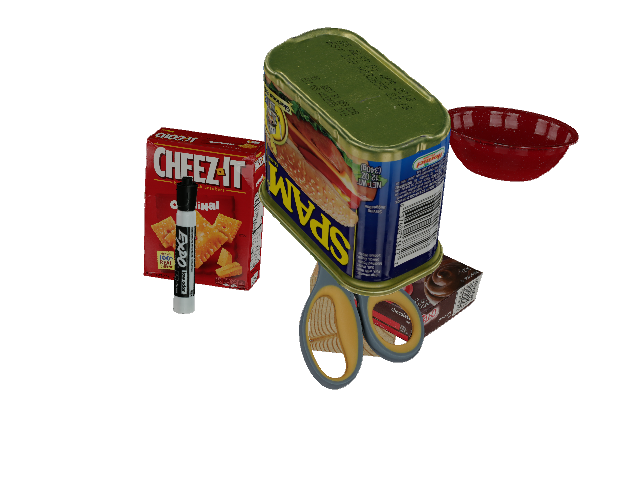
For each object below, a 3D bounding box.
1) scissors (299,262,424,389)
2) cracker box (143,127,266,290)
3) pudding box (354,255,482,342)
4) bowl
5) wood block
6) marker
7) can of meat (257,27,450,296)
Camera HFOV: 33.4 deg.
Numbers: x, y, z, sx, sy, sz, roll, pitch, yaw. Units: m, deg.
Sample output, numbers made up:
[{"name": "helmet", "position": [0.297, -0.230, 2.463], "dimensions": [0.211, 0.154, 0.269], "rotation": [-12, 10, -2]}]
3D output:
[{"name": "scissors", "position": [0.024, 0.005, 0.753], "dimensions": [0.096, 0.202, 0.016], "rotation": [3, -18, -9]}, {"name": "cracker box", "position": [-0.168, -0.043, 1.542], "dimensions": [0.164, 0.214, 0.072], "rotation": [9, 22, 10]}, {"name": "pudding box", "position": [0.085, 0.046, 1.015], "dimensions": [0.090, 0.039, 0.113], "rotation": [27, 34, 31]}, {"name": "bowl", "position": [0.217, -0.110, 1.254], "dimensions": [0.162, 0.055, 0.162], "rotation": [5, 23, -2]}, {"name": "wood block", "position": [0.049, 0.040, 1.193], "dimensions": [0.091, 0.090, 0.206], "rotation": [5, 23, 8]}, {"name": "marker", "position": [-0.118, 0.004, 0.932], "dimensions": [0.020, 0.121, 0.020], "rotation": [3, 15, -1]}, {"name": "can of meat", "position": [0.014, -0.039, 0.498], "dimensions": [0.057, 0.084, 0.102], "rotation": [-24, 49, -25]}]
